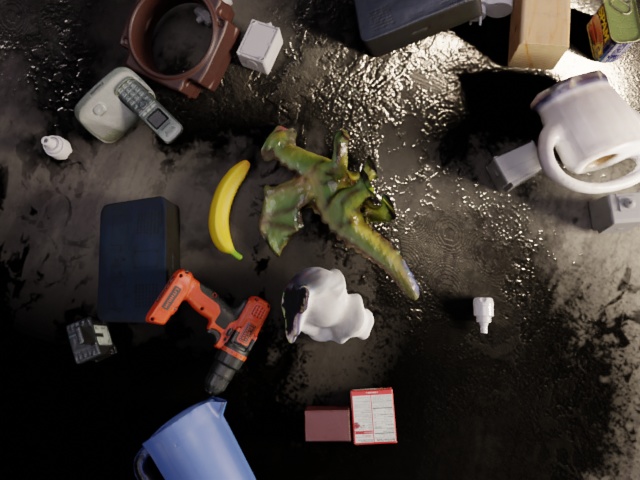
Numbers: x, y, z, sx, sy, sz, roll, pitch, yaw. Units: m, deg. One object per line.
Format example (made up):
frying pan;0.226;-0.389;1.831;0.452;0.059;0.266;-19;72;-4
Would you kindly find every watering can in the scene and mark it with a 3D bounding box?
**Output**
watering can;0.531;-0.204;0.933;0.349;0.102;0.227;-17;74;-15

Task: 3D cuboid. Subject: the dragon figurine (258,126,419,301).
dragon figurine;0.003;-0.048;0.953;0.241;0.121;0.415;-24;75;17

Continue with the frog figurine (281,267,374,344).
frog figurine;0.018;0.116;0.909;0.159;0.124;0.136;5;103;-28
